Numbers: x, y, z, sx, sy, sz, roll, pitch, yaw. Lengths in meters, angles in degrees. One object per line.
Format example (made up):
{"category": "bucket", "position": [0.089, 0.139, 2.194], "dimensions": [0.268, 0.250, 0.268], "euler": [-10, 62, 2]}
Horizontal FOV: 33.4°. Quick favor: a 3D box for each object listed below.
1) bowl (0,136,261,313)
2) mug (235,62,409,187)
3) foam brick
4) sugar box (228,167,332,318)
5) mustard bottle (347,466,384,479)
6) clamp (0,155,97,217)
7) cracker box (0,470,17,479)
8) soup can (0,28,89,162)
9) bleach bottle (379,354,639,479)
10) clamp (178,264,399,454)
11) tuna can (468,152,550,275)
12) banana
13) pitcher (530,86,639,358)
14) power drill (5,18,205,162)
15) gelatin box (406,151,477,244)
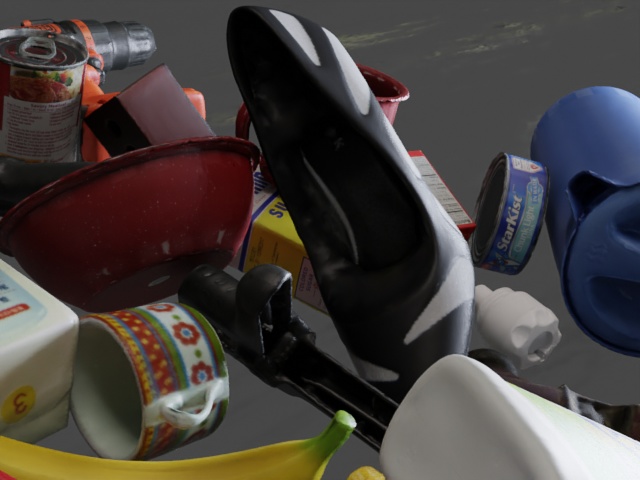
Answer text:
{"category": "bowl", "position": [-0.101, 0.000, 0.614], "dimensions": [0.161, 0.162, 0.055], "euler": [-12, 75, -38]}
{"category": "mug", "position": [-0.004, -0.075, 0.724], "dimensions": [0.117, 0.081, 0.093], "euler": [-1, 28, -35]}
{"category": "foam brick", "position": [-0.116, -0.073, 0.750], "dimensions": [0.078, 0.053, 0.051], "euler": [54, 51, -12]}
{"category": "sugar box", "position": [-0.005, 0.001, 0.719], "dimensions": [0.176, 0.048, 0.093], "euler": [27, 30, 21]}
{"category": "mustard bottle", "position": [0.064, 0.164, 0.444], "dimensions": [0.096, 0.058, 0.192], "euler": [0, 31, -34]}
{"category": "clamp", "position": [-0.192, -0.034, 0.665], "dimensions": [0.171, 0.120, 0.039], "euler": [8, 74, -3]}
{"category": "cracker box", "position": [-0.107, 0.184, 0.326], "dimensions": [0.164, 0.072, 0.213], "euler": [23, 29, 15]}
{"category": "soup can", "position": [-0.198, -0.085, 0.732], "dimensions": [0.068, 0.102, 0.068], "euler": [10, 29, -6]}
{"category": "bleach bottle", "position": [0.149, 0.128, 0.480], "dimensions": [0.250, 0.068, 0.103], "euler": [22, 17, -34]}
{"category": "clamp", "position": [-0.014, 0.062, 0.556], "dimensions": [0.164, 0.036, 0.210], "euler": [46, -14, -21]}
{"category": "tuna can", "position": [0.135, -0.018, 0.770], "dimensions": [0.033, 0.086, 0.086], "euler": [14, 29, -3]}
{"category": "banana", "position": [-0.084, 0.106, 0.477], "dimensions": [0.197, 0.070, 0.037], "euler": [-1, 21, -8]}
{"category": "pitcher", "position": [0.233, -0.022, 0.794], "dimensions": [0.145, 0.149, 0.242], "euler": [-2, 25, 3]}
{"category": "power drill", "position": [-0.176, -0.127, 0.866], "dimensions": [0.184, 0.057, 0.188], "euler": [-18, 39, -38]}
{"category": "gelatin box", "position": [0.061, -0.025, 0.791], "dimensions": [0.073, 0.030, 0.089], "euler": [-8, 49, -29]}
